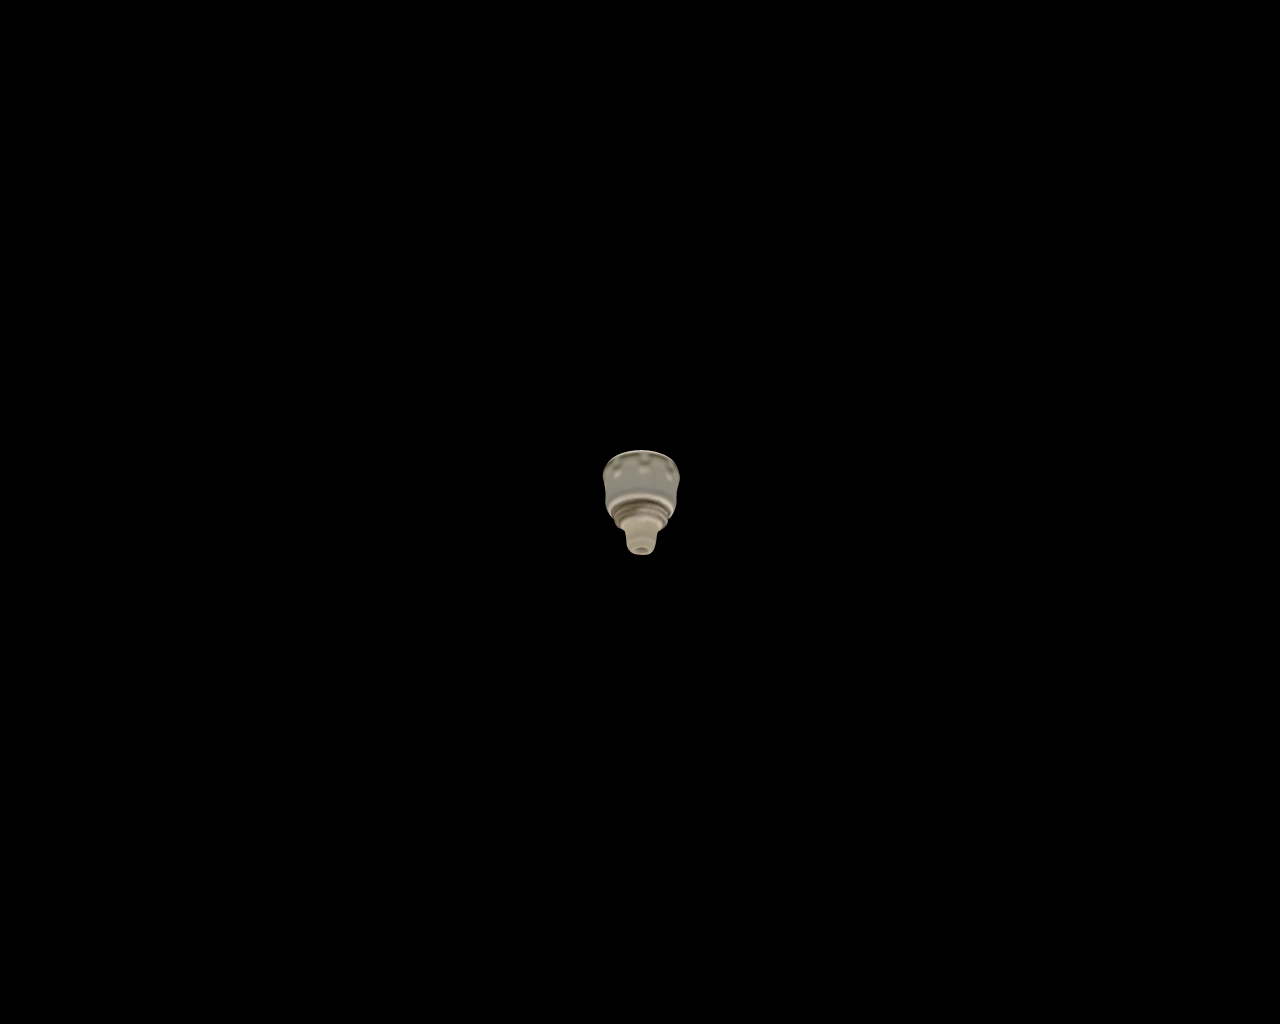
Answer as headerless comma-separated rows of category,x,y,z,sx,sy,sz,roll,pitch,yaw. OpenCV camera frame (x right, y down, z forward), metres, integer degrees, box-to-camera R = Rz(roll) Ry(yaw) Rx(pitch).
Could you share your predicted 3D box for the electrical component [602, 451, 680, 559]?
electrical component,0.001,-0.003,0.650,0.048,0.062,0.048,0,-29,0
